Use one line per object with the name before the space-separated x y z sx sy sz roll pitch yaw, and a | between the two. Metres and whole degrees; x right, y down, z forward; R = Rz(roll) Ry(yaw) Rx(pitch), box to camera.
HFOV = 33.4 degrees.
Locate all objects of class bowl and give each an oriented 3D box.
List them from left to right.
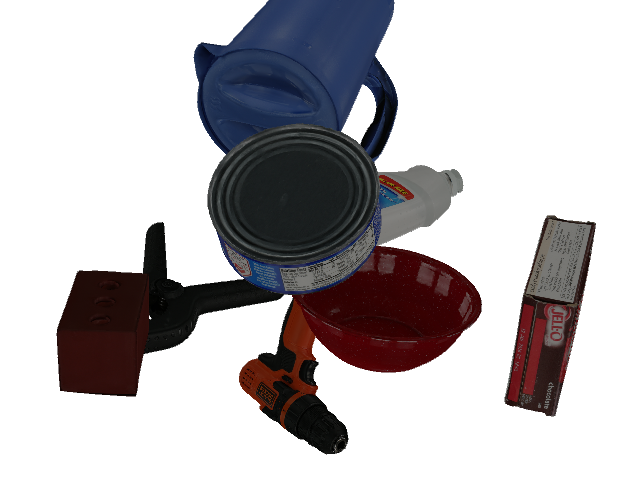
bowl | 0.052 0.064 0.900 0.162 0.055 0.162 5 26 -2

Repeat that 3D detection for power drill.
power drill | -0.008 0.132 1.235 0.057 0.188 0.185 15 11 -45

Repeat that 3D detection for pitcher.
pitcher | -0.002 -0.173 1.011 0.145 0.149 0.242 0 38 24

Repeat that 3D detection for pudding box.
pudding box | 0.155 0.048 0.719 0.039 0.090 0.113 12 32 12

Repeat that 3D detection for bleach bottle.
bleach bottle | 0.040 -0.034 1.161 0.250 0.068 0.103 -19 43 -23

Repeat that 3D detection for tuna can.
tuna can | -0.012 -0.016 0.539 0.086 0.086 0.034 0 -34 8

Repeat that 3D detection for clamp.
clamp | -0.154 0.050 1.028 0.165 0.036 0.209 26 35 26

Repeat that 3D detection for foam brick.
foam brick | -0.147 0.062 0.731 0.053 0.051 0.078 3 29 -4
